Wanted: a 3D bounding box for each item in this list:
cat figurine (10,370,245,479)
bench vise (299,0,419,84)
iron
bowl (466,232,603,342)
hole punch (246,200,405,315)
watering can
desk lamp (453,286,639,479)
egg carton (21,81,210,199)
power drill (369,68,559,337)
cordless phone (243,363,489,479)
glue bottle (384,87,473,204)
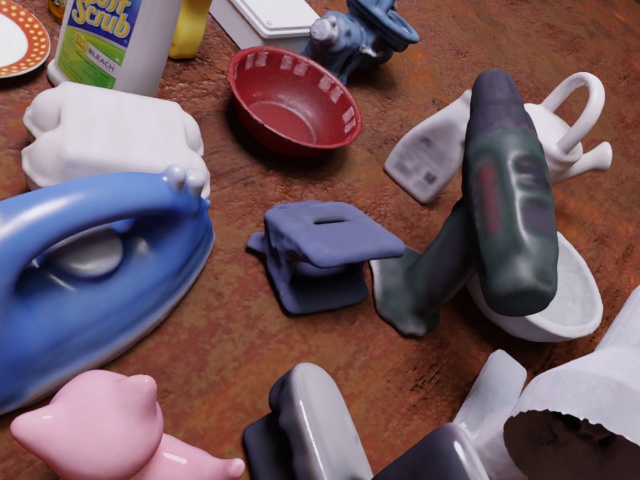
[{"bbox_3d":[-0.105,0.120,0.330,0.128,0.117,0.067,26,44,-11],"label":"cat figurine"},{"bbox_3d":[0.078,-0.290,0.722,0.121,0.219,0.207,33,43,-3],"label":"bench vise"},{"bbox_3d":[-0.152,0.002,0.383,0.118,0.141,0.259,48,44,12],"label":"iron"},{"bbox_3d":[0.216,0.047,0.625,0.168,0.074,0.167,17,46,-19],"label":"bowl"},{"bbox_3d":[0.005,0.002,0.519,0.109,0.091,0.101,-7,58,-36],"label":"hole punch"},{"bbox_3d":[0.290,-0.127,0.734,0.173,0.194,0.100,2,53,-31],"label":"watering can"},{"bbox_3d":[0.197,0.130,0.441,0.118,0.213,0.204,41,44,6],"label":"desk lamp"},{"bbox_3d":[-0.171,-0.074,0.490,0.151,0.069,0.107,4,52,-30],"label":"egg carton"},{"bbox_3d":[0.128,-0.015,0.526,0.076,0.208,0.229,13,48,-22],"label":"power drill"},{"bbox_3d":[0.032,0.131,0.357,0.094,0.185,0.147,-4,56,-34],"label":"cordless phone"},{"bbox_3d":[0.145,-0.121,0.654,0.078,0.173,0.037,43,44,8],"label":"glue bottle"}]
